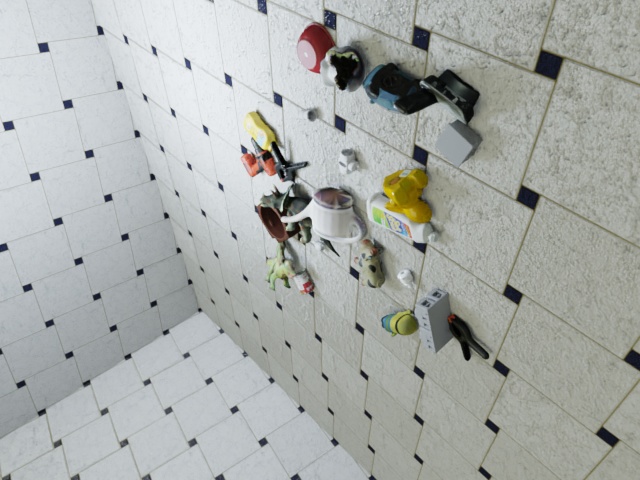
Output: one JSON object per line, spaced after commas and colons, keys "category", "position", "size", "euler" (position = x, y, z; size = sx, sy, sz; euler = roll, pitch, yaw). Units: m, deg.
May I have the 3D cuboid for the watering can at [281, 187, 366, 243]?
{"category": "watering can", "position": [0.006, -0.095, 1.891], "size": [0.349, 0.219, 0.106], "euler": [16, 43, 18]}

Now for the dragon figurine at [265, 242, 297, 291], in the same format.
{"category": "dragon figurine", "position": [-0.192, 0.090, 2.458], "size": [0.122, 0.239, 0.417], "euler": [3, 24, -22]}

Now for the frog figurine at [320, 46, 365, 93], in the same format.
{"category": "frog figurine", "position": [0.064, -0.489, 1.494], "size": [0.122, 0.137, 0.160], "euler": [-40, 9, 2]}
